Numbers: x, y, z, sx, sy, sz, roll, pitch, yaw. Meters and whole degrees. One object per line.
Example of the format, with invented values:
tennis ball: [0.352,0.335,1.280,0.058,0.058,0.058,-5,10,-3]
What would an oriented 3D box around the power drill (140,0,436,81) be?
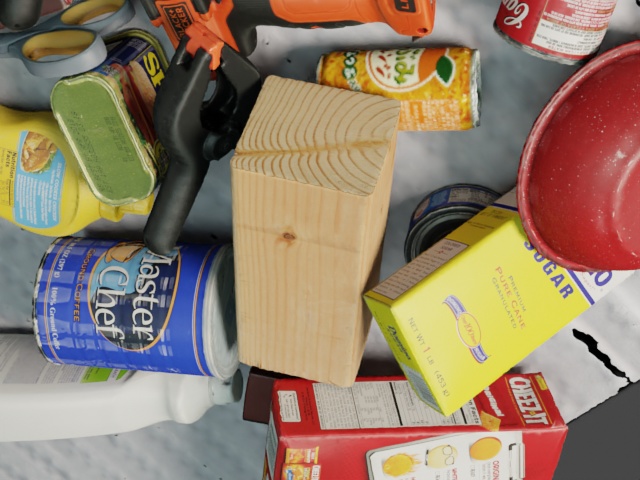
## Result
power drill: [-0.028,-0.178,0.656,0.188,0.057,0.184,-2,148,15]

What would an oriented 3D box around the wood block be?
wood block: [-0.005,0.001,0.732,0.091,0.090,0.206,13,140,8]

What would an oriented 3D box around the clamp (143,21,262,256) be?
clamp: [-0.080,-0.063,0.708,0.039,0.120,0.171,34,155,29]

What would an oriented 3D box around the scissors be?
scissors: [-0.209,-0.149,0.764,0.202,0.096,0.016,16,141,41]

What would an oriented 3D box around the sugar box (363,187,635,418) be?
sugar box: [0.124,0.029,0.716,0.176,0.048,0.093,-34,112,-14]

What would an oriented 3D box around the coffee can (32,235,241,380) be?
coffee can: [-0.133,0.050,0.819,0.140,0.102,0.103,3,120,13]

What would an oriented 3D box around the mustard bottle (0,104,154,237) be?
mustard bottle: [-0.218,-0.054,0.807,0.191,0.058,0.096,16,118,5]

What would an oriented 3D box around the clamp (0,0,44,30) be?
clamp: [-0.160,-0.230,0.616,0.210,0.036,0.164,-23,82,48]

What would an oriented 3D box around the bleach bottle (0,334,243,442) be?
bleach bottle: [-0.188,0.123,0.875,0.251,0.102,0.068,-1,125,16]

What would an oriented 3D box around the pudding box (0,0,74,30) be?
pudding box: [-0.235,-0.192,0.742,0.114,0.039,0.090,-12,116,20]

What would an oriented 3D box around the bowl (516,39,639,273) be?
bowl: [0.205,-0.040,0.663,0.162,0.055,0.162,-10,119,-19]

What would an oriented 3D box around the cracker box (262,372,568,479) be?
cracker box: [0.063,0.181,0.824,0.213,0.072,0.164,0,127,-9]

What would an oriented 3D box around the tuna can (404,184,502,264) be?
tuna can: [0.104,0.005,0.773,0.086,0.033,0.086,6,121,11]

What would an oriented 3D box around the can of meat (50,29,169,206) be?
can of meat: [-0.137,-0.085,0.752,0.058,0.083,0.102,-12,115,22]

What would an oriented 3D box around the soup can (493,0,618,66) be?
soup can: [0.153,-0.166,0.642,0.068,0.068,0.102,19,122,3]

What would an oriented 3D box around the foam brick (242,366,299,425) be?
foam brick: [-0.017,0.119,0.861,0.078,0.053,0.051,11,123,7]
